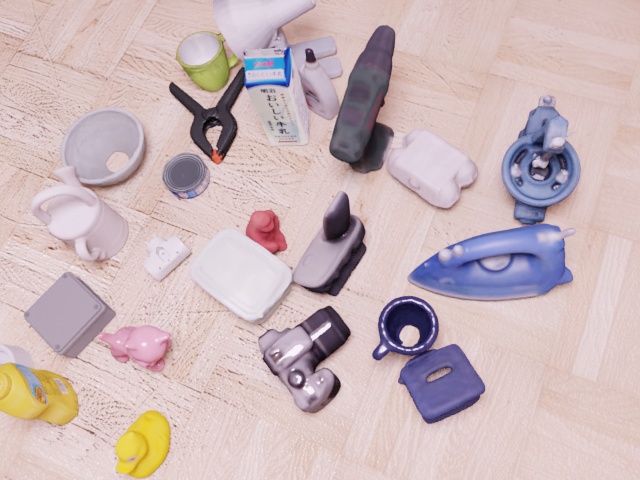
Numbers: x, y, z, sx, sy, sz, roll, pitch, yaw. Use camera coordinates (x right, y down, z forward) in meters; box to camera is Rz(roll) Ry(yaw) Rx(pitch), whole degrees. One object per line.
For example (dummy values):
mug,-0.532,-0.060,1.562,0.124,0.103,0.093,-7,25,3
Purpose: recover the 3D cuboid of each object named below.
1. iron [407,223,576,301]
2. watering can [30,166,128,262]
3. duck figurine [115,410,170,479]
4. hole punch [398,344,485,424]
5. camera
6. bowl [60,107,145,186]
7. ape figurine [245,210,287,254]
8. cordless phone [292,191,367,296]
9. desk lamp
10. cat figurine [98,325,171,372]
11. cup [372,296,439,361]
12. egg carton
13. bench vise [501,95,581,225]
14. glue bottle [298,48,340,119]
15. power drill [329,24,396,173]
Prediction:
iron,0.266,0.026,0.900,0.258,0.141,0.118,-9,68,5
watering can,-0.427,-0.047,0.999,0.101,0.194,0.172,-41,69,-8
duck figurine,-0.284,0.317,0.893,0.077,0.086,0.104,14,71,13
hole punch,0.180,0.214,0.866,0.108,0.091,0.101,-26,67,-2
camera,-0.011,0.177,0.902,0.137,0.101,0.143,-38,68,-7
bowl,-0.407,-0.170,1.109,0.167,0.075,0.167,-3,68,7
ape figurine,-0.097,-0.021,0.997,0.076,0.092,0.078,12,71,13
cordless phone,0.008,0.003,0.922,0.094,0.185,0.148,25,74,17
desk lamp,-0.075,-0.389,1.073,0.203,0.214,0.118,-14,67,2
cat figurine,-0.299,0.170,0.936,0.127,0.118,0.067,9,70,12
cup,0.129,0.152,0.896,0.118,0.095,0.091,-43,69,-9
egg carton,0.195,-0.127,1.010,0.150,0.069,0.107,38,78,20
bench vise,0.348,-0.154,0.917,0.121,0.220,0.207,-8,68,5
glue bottle,-0.009,-0.292,1.047,0.078,0.173,0.037,33,77,19
power drill,0.082,-0.218,0.986,0.075,0.209,0.230,16,72,14
